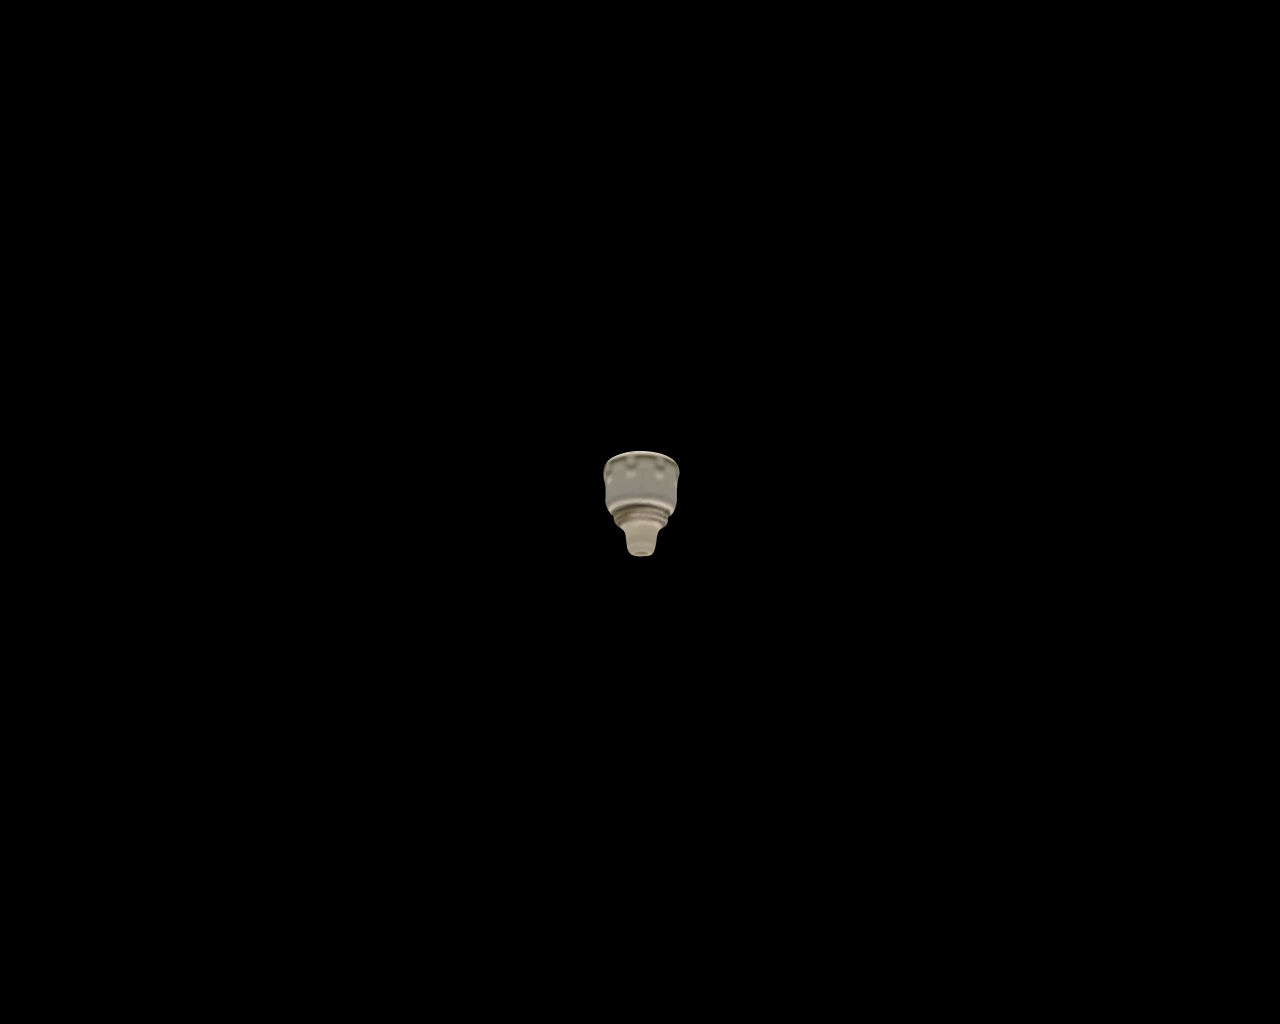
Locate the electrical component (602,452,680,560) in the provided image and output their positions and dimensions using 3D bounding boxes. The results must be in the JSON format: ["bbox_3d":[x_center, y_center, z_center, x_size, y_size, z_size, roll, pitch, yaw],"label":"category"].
[{"bbox_3d":[0.001,-0.003,0.650,0.048,0.062,0.048,0,-20,0],"label":"electrical component"}]
